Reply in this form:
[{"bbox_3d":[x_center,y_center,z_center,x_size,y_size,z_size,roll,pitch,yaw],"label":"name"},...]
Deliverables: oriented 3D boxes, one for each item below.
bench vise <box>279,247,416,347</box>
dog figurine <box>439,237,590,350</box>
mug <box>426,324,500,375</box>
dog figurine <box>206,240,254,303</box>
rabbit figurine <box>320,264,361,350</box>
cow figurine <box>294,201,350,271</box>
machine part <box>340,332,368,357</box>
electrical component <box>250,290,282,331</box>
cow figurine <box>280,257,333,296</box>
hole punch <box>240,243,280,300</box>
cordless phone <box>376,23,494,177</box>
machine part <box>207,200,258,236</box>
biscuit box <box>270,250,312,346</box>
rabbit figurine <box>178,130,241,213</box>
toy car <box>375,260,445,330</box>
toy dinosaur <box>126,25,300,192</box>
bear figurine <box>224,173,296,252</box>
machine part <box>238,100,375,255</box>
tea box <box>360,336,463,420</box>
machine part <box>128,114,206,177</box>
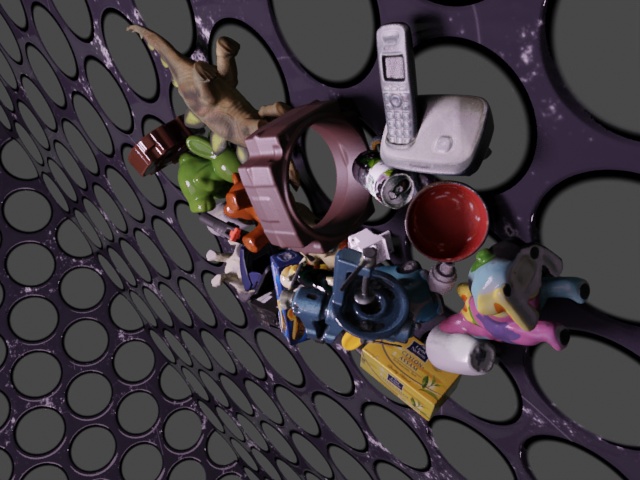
[{"bbox_3d":[0.043,0.080,0.815,0.224,0.129,0.240,23,147,15],"label":"bench vise"},{"bbox_3d":[0.236,0.082,0.748,0.191,0.108,0.219,34,159,-20],"label":"dog figurine"},{"bbox_3d":[0.242,0.185,0.868,0.109,0.080,0.107,24,173,-13],"label":"mug"},{"bbox_3d":[-0.160,0.072,1.318,0.172,0.121,0.190,-19,151,22],"label":"dog figurine"},{"bbox_3d":[0.055,0.147,1.069,0.173,0.122,0.162,7,133,26],"label":"rabbit figurine"},{"bbox_3d":[-0.002,-0.003,1.020,0.195,0.085,0.127,40,153,21],"label":"cow figurine"},{"bbox_3d":[0.084,0.226,1.177,0.139,0.039,0.084,38,151,20],"label":"machine part"},{"bbox_3d":[-0.092,0.148,1.256,0.134,0.115,0.058,15,129,50],"label":"electrical component"},{"bbox_3d":[-0.005,0.082,0.980,0.168,0.068,0.098,23,152,20],"label":"cow figurine"},{"bbox_3d":[-0.120,0.056,1.191,0.092,0.142,0.115,40,133,18],"label":"hole punch"},{"bbox_3d":[0.137,-0.176,0.660,0.147,0.089,0.184,16,129,45],"label":"cordless phone"},{"bbox_3d":[-0.197,-0.056,1.225,0.243,0.079,0.079,-17,108,57],"label":"machine part"},{"bbox_3d":[-0.057,0.120,1.126,0.059,0.063,0.202,-133,31,-57],"label":"biscuit box"},{"bbox_3d":[-0.214,-0.156,1.144,0.170,0.121,0.159,-13,104,38],"label":"rabbit figurine"},{"bbox_3d":[0.126,0.101,0.933,0.162,0.103,0.109,3,123,49],"label":"toy car"},{"bbox_3d":[-0.196,-0.262,0.986,0.471,0.105,0.198,49,149,4],"label":"toy dinosaur"},{"bbox_3d":[-0.135,-0.063,0.999,0.196,0.132,0.120,12,126,52],"label":"bear figurine"},{"bbox_3d":[-0.008,-0.094,0.814,0.087,0.201,0.200,5,125,46],"label":"machine part"},{"bbox_3d":[0.171,0.245,1.023,0.170,0.098,0.068,32,144,27],"label":"tea box"},{"bbox_3d":[-0.331,-0.204,1.169,0.056,0.179,0.179,54,149,-5],"label":"machine part"}]
